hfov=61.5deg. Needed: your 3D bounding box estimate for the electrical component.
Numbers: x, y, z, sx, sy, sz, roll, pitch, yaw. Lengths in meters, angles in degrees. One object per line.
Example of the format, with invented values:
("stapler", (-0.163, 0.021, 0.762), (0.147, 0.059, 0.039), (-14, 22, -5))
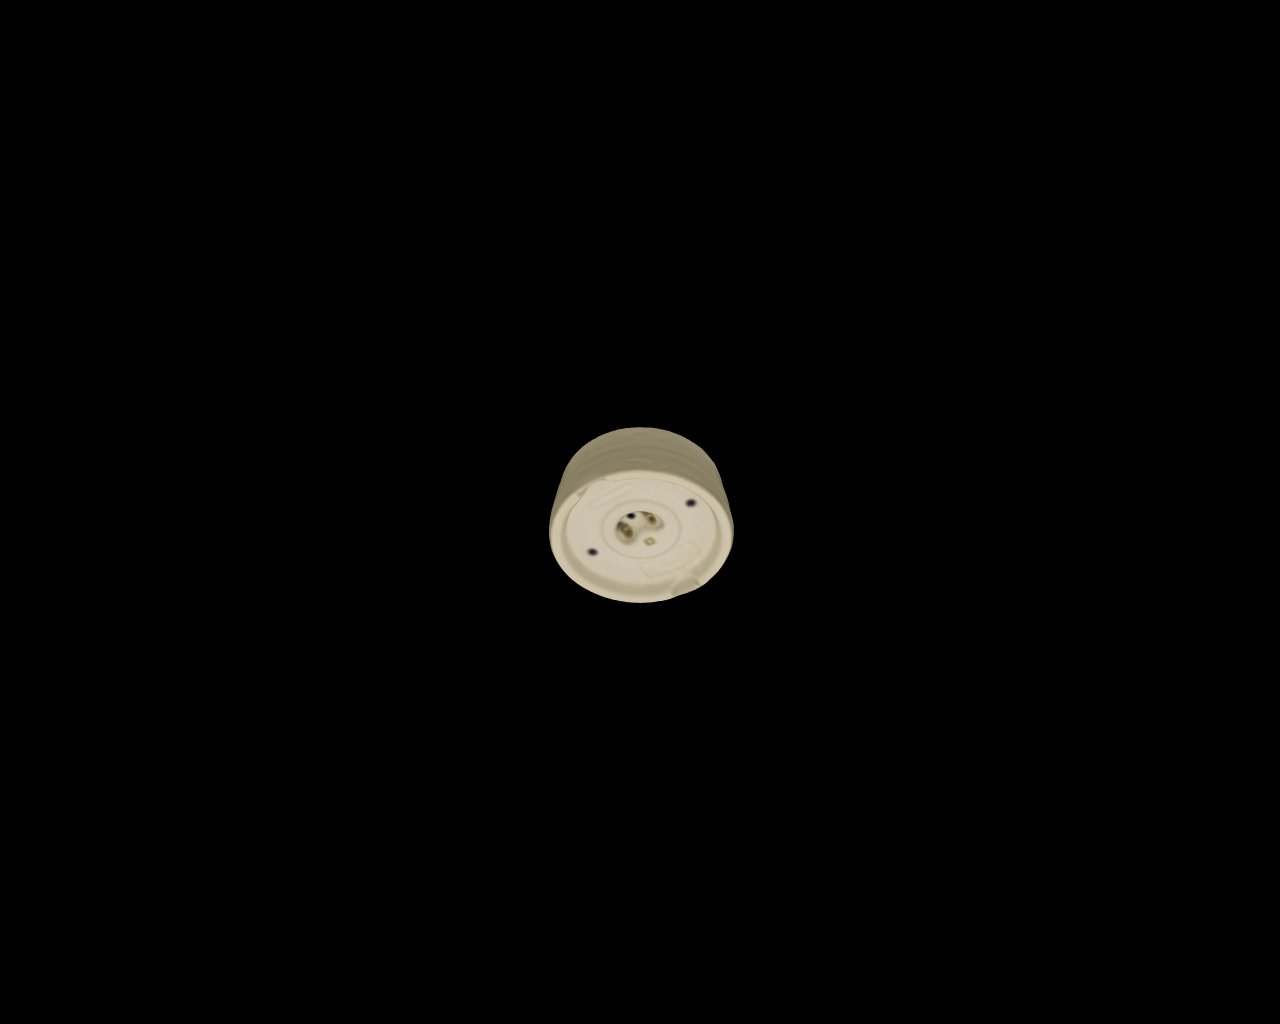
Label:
("electrical component", (0.001, -0.003, 0.650), (0.108, 0.108, 0.060), (0, 41, 0))
